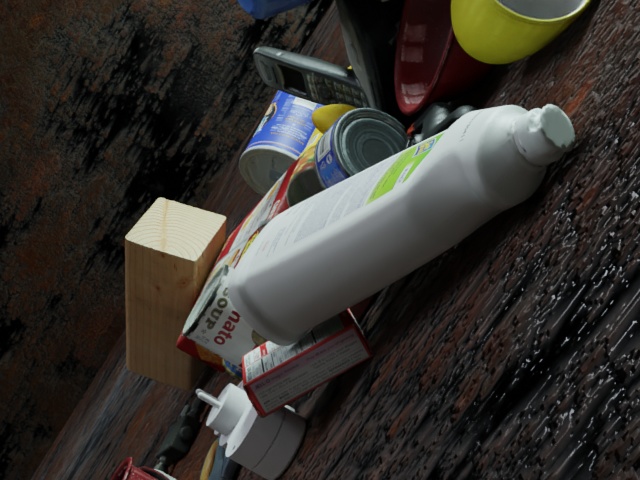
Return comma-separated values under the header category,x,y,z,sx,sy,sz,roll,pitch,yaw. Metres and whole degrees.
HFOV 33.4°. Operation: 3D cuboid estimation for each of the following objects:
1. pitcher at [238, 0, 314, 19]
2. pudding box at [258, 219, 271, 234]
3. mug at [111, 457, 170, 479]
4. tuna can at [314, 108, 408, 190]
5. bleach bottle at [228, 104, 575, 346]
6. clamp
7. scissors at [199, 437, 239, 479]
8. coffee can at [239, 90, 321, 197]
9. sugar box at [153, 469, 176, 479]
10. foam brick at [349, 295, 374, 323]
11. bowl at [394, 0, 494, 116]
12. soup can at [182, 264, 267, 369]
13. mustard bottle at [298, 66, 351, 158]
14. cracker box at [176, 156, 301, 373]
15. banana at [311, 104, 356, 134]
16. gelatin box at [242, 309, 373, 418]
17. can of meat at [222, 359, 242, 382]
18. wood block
category,x,y,z,sx,sy,sz,roll,pitch,yaw
pitcher,0.024,-0.298,0.940,0.242,0.145,0.149,-26,29,-10
pudding box,-0.006,0.001,0.905,0.090,0.039,0.113,-14,14,-1
mug,-0.146,0.236,0.898,0.093,0.081,0.117,-55,11,20
tuna can,0.040,-0.064,0.864,0.034,0.086,0.086,-43,18,51
bleach bottle,0.048,-0.014,0.659,0.251,0.068,0.102,-28,23,47
clamp,0.085,-0.066,0.785,0.120,0.039,0.171,-55,12,26
scissors,-0.072,0.189,0.868,0.096,0.016,0.202,-59,10,2
coffee can,-0.028,-0.128,1.342,0.103,0.102,0.140,-44,17,55
sugar box,-0.196,0.312,1.027,0.176,0.048,0.093,-56,10,20
foam brick,0.021,0.018,0.817,0.078,0.051,0.053,-59,8,-5
bowl,0.110,-0.175,0.862,0.162,0.055,0.162,-170,90,-78
soup can,-0.050,0.072,0.853,0.068,0.102,0.068,-56,10,15
mustard bottle,0.033,-0.140,1.204,0.096,0.058,0.191,-38,23,59
cracker box,-0.062,0.031,1.129,0.214,0.072,0.164,-42,20,56
banana,0.021,-0.085,0.953,0.070,0.037,0.197,-14,28,9
gelatin box,-0.011,0.083,0.748,0.089,0.030,0.073,-30,11,0
can of meat,-0.043,0.076,0.949,0.084,0.057,0.102,-59,9,16
wood block,-0.172,0.067,1.265,0.090,0.090,0.206,-59,-19,-49
